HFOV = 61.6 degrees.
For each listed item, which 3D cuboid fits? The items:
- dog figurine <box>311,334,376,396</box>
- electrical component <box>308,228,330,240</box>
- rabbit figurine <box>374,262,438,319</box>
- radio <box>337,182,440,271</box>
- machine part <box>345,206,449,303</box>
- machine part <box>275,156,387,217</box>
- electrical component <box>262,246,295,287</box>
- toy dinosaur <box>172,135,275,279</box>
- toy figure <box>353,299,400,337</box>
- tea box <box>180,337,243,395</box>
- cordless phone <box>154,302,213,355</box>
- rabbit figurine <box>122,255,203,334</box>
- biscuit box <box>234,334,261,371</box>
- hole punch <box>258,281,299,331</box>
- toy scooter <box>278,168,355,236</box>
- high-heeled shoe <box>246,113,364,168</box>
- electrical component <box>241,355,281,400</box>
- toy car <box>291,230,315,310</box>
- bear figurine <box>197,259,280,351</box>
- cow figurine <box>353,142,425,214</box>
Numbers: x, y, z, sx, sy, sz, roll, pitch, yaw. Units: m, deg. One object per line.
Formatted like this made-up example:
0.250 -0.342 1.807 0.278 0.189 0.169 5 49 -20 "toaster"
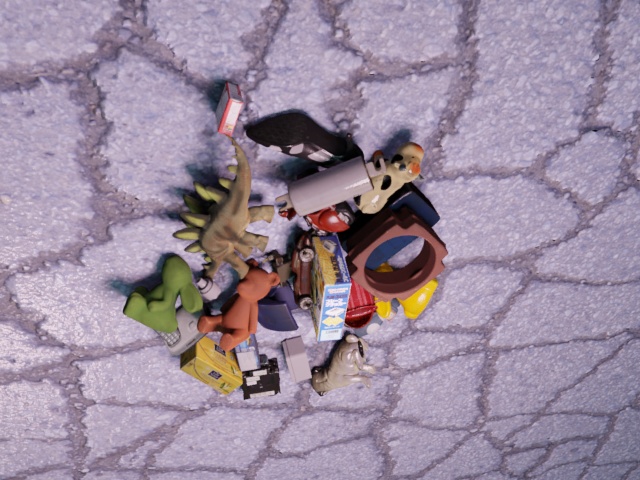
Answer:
0.045 0.359 1.551 0.191 0.121 0.172 -14 95 20 "dog figurine"
-0.003 -0.004 1.309 0.063 0.021 0.094 34 112 -31 "electrical component"
0.196 0.119 1.394 0.173 0.122 0.162 29 106 -5 "rabbit figurine"
0.159 -0.035 1.291 0.229 0.073 0.131 -39 123 15 "radio"
0.175 0.034 1.244 0.201 0.087 0.201 -42 125 18 "machine part"
0.023 -0.111 1.123 0.243 0.079 0.079 -19 128 9 "machine part"
-0.095 0.066 1.331 0.078 0.045 0.102 -34 134 -22 "electrical component"
-0.203 -0.040 1.156 0.198 0.105 0.471 16 137 -18 "toy dinosaur"
0.162 0.211 1.485 0.154 0.058 0.064 -35 164 12 "toy figure"
-0.292 0.333 1.450 0.068 0.098 0.169 -38 126 17 "tea box"
-0.368 0.184 1.345 0.146 0.089 0.184 -39 105 17 "cordless phone"
-0.354 0.124 1.256 0.159 0.121 0.170 30 89 1 "rabbit figurine"
-0.203 0.261 1.437 0.059 0.063 0.202 -9 127 -5 "biscuit box"
-0.117 0.180 1.382 0.116 0.092 0.142 -18 131 6 "hole punch"
-0.014 -0.069 1.227 0.135 0.075 0.183 -36 122 14 "toy scooter"
-0.028 -0.195 1.153 0.249 0.086 0.145 6 158 4 "high-heeled shoe"
-0.172 0.391 1.543 0.115 0.058 0.134 -7 127 -10 "electrical component"
-0.043 0.072 1.280 0.053 0.089 0.201 -3 122 -7 "toy car"
-0.188 0.149 1.283 0.132 0.120 0.195 -2 120 -60 "bear figurine"
0.150 -0.136 1.179 0.085 0.127 0.195 27 119 -31 "cow figurine"
